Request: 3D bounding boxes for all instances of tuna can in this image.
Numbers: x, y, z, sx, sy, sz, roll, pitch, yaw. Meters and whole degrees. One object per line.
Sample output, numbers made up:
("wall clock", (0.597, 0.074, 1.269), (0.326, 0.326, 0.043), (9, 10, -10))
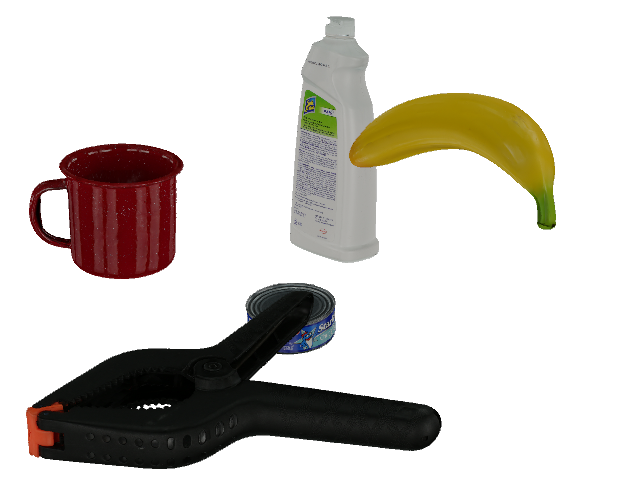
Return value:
("tuna can", (-0.028, 0.074, 1.021), (0.086, 0.034, 0.086), (-2, 25, 1))

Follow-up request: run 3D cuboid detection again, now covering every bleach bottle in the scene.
("bleach bottle", (0.020, -0.110, 1.140), (0.103, 0.251, 0.067), (19, 24, 39))

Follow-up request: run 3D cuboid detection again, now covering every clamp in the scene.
("clamp", (-0.059, 0.080, 0.600), (0.209, 0.036, 0.165), (-6, 25, -19))

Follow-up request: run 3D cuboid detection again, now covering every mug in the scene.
("mug", (-0.165, -0.021, 0.825), (0.117, 0.081, 0.093), (-4, 25, -15))

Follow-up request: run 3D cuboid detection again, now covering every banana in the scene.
("banana", (0.086, -0.065, 0.700), (0.037, 0.069, 0.198), (26, -1, -37))
